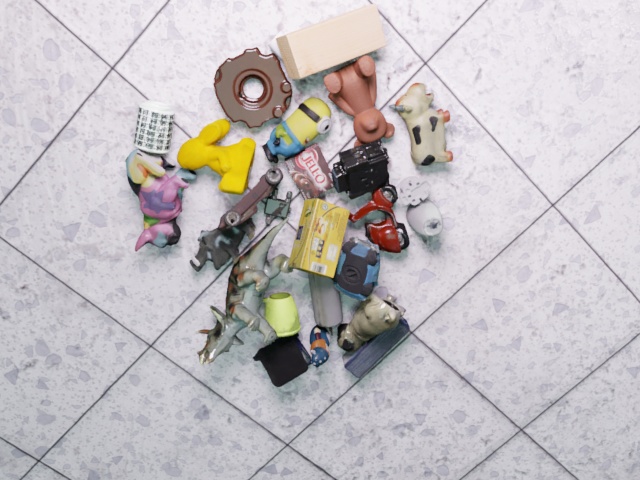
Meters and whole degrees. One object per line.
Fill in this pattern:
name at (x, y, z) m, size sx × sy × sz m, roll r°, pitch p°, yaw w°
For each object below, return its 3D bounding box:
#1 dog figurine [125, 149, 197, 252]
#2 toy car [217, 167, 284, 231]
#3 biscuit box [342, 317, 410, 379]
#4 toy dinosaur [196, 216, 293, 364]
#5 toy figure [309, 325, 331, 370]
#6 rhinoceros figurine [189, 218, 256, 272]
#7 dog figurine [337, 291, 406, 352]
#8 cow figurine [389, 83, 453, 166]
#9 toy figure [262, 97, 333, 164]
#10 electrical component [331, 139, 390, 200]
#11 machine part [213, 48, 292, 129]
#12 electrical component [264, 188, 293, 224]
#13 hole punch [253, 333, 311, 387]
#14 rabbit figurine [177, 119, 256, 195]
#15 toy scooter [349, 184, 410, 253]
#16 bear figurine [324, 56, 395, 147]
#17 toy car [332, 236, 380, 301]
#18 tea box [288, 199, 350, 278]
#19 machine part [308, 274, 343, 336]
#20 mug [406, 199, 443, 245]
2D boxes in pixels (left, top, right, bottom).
dog figurine at (-0.394, -0.083, 1.253) m, size 0.191 × 0.108 × 0.219 m, roll 29°, pitch 108°, yaw -15°
toy car at (-0.159, -0.090, 1.242) m, size 0.053 × 0.089 × 0.202 m, roll 45°, pitch 74°, yaw -13°
biscuit box at (0.151, 0.278, 1.450) m, size 0.062 × 0.059 × 0.202 m, roll 41°, pitch 102°, yaw -16°
toy dinosaur at (-0.180, 0.119, 1.331) m, size 0.131 × 0.192 × 0.404 m, roll 17°, pitch 91°, yaw -53°
toy figure at (-0.001, 0.273, 1.385) m, size 0.058 × 0.154 × 0.064 m, roll -39°, pitch 107°, yaw 12°
rhinoceros figurine at (-0.240, 0.007, 1.313) m, size 0.112 × 0.073 × 0.190 m, roll 39°, pitch 102°, yaw -17°
dog figurine at (0.121, 0.226, 1.375) m, size 0.121 × 0.172 × 0.190 m, roll 30°, pitch 98°, yaw -3°
cow figurine at (0.236, -0.267, 1.251) m, size 0.127 × 0.086 × 0.194 m, roll -13°, pitch 111°, yaw -6°
toy figure at (-0.053, -0.251, 1.232) m, size 0.180 × 0.082 × 0.089 m, roll -32°, pitch 110°, yaw 10°
electrical component at (0.093, -0.159, 1.247) m, size 0.134 × 0.058 × 0.114 m, roll -22°, pitch 141°, yaw -6°
machine part at (-0.151, -0.339, 1.205) m, size 0.179 × 0.056 × 0.179 m, roll -1°, pitch 109°, yaw -3°
electrical component at (-0.103, -0.080, 1.320) m, size 0.063 × 0.021 × 0.094 m, roll 14°, pitch 108°, yaw -10°
hole punch at (-0.090, 0.317, 1.441) m, size 0.142 × 0.092 × 0.116 m, roll -31°, pitch 79°, yaw 9°
rabbit figurine at (-0.239, -0.190, 1.220) m, size 0.173 × 0.122 × 0.162 m, roll 12°, pitch 112°, yaw 2°
toy scooter at (0.140, -0.041, 1.327) m, size 0.135 × 0.075 × 0.183 m, roll -17°, pitch 108°, yaw 3°
bear figurine at (0.093, -0.297, 1.204) m, size 0.120 × 0.132 × 0.195 m, roll -23°, pitch 104°, yaw 6°
toy car at (0.099, 0.057, 1.308) m, size 0.109 × 0.103 × 0.161 m, roll 22°, pitch 121°, yaw 18°
tea box at (-0.003, -0.004, 1.269) m, size 0.098 × 0.068 × 0.169 m, roll 20°, pitch 80°, yaw -29°
machine part at (0.013, 0.132, 1.376) m, size 0.079 × 0.079 × 0.243 m, roll -9°, pitch 110°, yaw -1°
mug at (0.261, -0.038, 1.320) m, size 0.081 × 0.107 × 0.109 m, roll -2°, pitch 108°, yaw -3°
